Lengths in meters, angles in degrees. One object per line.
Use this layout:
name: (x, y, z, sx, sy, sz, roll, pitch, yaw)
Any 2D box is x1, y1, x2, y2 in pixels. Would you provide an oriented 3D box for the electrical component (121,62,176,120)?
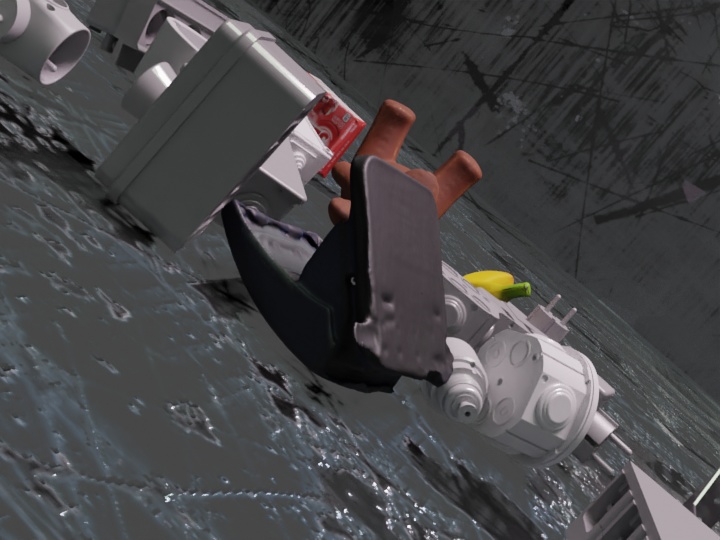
electrical component: (-0.125, -0.104, 0.735, 0.065, 0.044, 0.044, 45, 10, 1)

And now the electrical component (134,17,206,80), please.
electrical component: (-0.121, -0.133, 0.816, 0.108, 0.060, 0.108, 39, 10, -8)

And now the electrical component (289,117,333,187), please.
electrical component: (-0.072, -0.103, 0.881, 0.062, 0.061, 0.096, 31, 21, -44)

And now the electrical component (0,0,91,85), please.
electrical component: (-0.206, -0.149, 0.622, 0.077, 0.044, 0.079, 41, 10, 2)

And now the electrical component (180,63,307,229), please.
electrical component: (-0.087, -0.071, 0.672, 0.100, 0.048, 0.099, 34, 21, -30)

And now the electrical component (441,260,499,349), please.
electrical component: (0.062, 0.030, 0.801, 0.080, 0.051, 0.080, 39, 10, -8)

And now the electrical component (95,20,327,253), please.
electrical component: (-0.077, -0.072, 0.565, 0.057, 0.113, 0.078, 42, 10, -5)

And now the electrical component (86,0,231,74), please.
electrical component: (-0.166, -0.197, 0.897, 0.063, 0.078, 0.121, 28, 5, 22)

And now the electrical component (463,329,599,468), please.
electrical component: (0.105, 0.079, 0.674, 0.051, 0.080, 0.080, 28, 15, -28)

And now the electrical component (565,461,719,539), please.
electrical component: (0.153, 0.165, 0.523, 0.089, 0.061, 0.150, 40, 10, 1)

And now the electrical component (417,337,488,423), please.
electrical component: (0.057, 0.070, 0.647, 0.040, 0.040, 0.078, 37, 11, -15)

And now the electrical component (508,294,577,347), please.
electrical component: (0.167, 0.058, 0.994, 0.083, 0.075, 0.047, 41, 11, 5)

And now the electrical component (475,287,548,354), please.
electrical component: (0.117, 0.061, 0.870, 0.089, 0.050, 0.055, 35, 11, -25)

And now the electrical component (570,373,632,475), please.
electrical component: (0.156, 0.110, 0.758, 0.077, 0.065, 0.047, 44, 11, 18)

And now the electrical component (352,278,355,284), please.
electrical component: (0.000, 0.000, 0.739, 0.040, 0.040, 0.078, 40, 10, -3)
